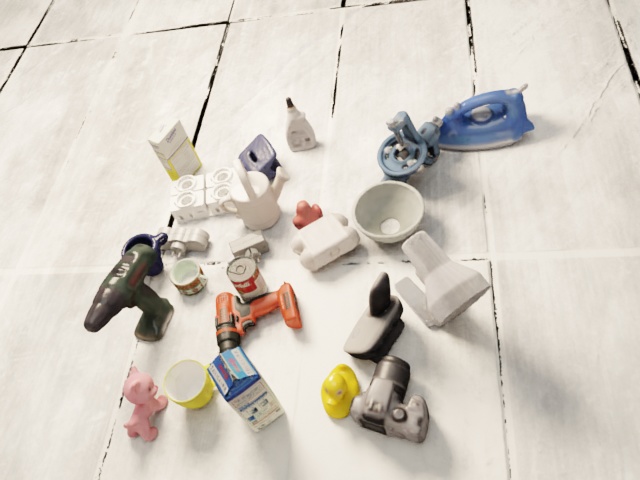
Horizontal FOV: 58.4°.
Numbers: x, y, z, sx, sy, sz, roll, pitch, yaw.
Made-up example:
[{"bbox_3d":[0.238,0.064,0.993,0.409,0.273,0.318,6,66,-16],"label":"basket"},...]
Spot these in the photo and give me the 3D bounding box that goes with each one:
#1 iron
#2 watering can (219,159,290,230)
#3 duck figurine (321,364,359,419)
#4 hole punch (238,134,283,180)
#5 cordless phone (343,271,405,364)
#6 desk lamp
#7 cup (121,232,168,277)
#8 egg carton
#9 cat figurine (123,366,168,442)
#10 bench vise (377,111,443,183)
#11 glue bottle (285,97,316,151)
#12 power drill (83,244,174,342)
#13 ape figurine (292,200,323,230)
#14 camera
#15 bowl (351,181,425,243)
[{"bbox_3d":[0.391,-0.307,1.412,0.258,0.142,0.118,-11,54,5],"label":"iron"},{"bbox_3d":[-0.160,-0.122,1.376,0.173,0.194,0.100,-40,56,-15],"label":"watering can"},{"bbox_3d":[0.034,0.284,1.112,0.077,0.086,0.104,5,57,16],"label":"duck figurine"},{"bbox_3d":[-0.161,-0.208,1.501,0.101,0.091,0.108,-30,54,-8],"label":"hole punch"},{"bbox_3d":[0.100,0.150,1.130,0.094,0.185,0.148,20,62,25],"label":"cordless phone"},{"bbox_3d":[0.229,0.089,1.125,0.118,0.214,0.202,-33,55,-11],"label":"desk lamp"},{"bbox_3d":[-0.407,0.037,1.383,0.118,0.095,0.091,-36,55,-13],"label":"cup"},{"bbox_3d":[0.012,0.005,1.325,0.150,0.069,0.107,-30,54,-9],"label":"egg carton"},{"bbox_3d":[-0.365,0.326,1.155,0.067,0.118,0.128,1,56,14],"label":"cat figurine"},{"bbox_3d":[0.206,-0.244,1.361,0.121,0.220,0.208,17,61,23],"label":"bench vise"},{"bbox_3d":[-0.062,-0.306,1.496,0.078,0.173,0.037,-8,54,8],"label":"glue bottle"},{"bbox_3d":[-0.403,0.135,1.242,0.075,0.209,0.230,5,57,16],"label":"power drill"},{"bbox_3d":[-0.032,-0.061,1.367,0.078,0.092,0.076,-20,53,-1],"label":"ape figurine"},{"bbox_3d":[0.139,0.290,1.074,0.142,0.101,0.137,11,59,20],"label":"camera"},{"bbox_3d":[0.160,-0.053,1.327,0.167,0.075,0.167,-6,54,9],"label":"bowl"}]
